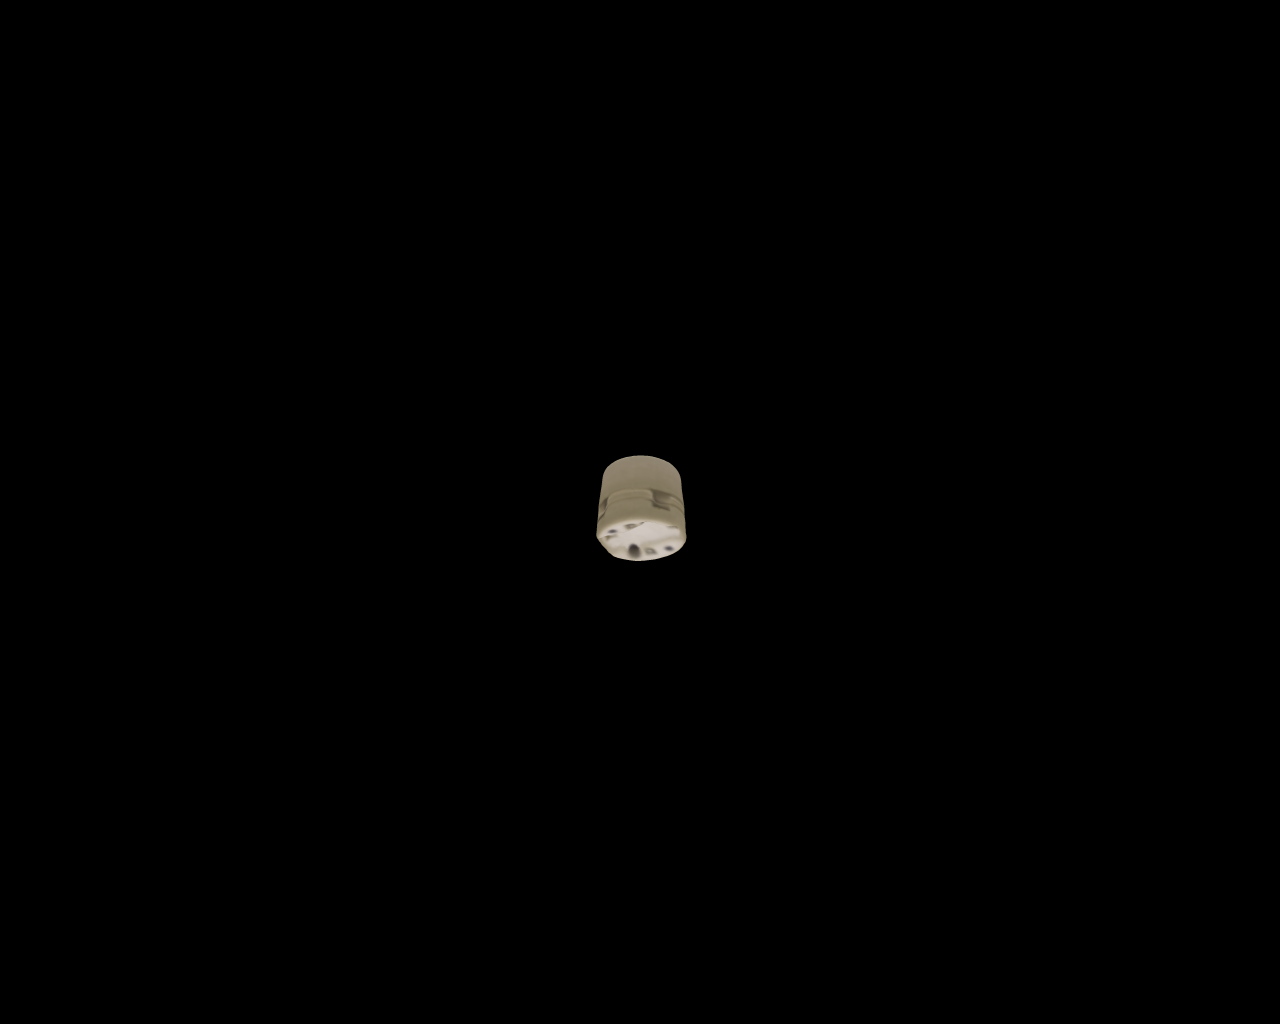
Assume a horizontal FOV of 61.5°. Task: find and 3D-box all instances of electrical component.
[{"bbox_3d":[0.001,-0.003,0.650,0.055,0.047,0.055,0,-31,0],"label":"electrical component"}]
